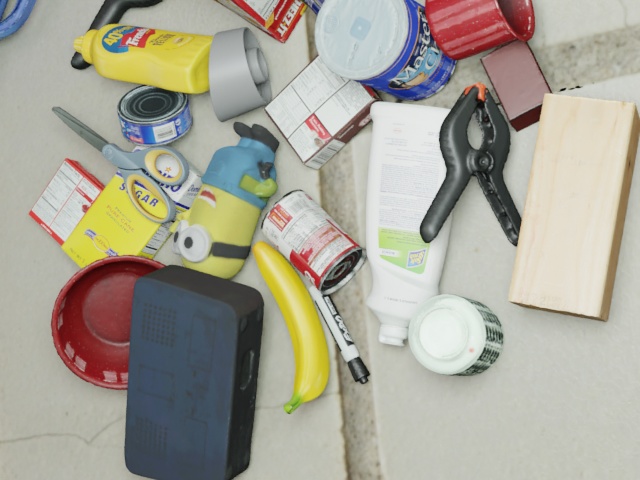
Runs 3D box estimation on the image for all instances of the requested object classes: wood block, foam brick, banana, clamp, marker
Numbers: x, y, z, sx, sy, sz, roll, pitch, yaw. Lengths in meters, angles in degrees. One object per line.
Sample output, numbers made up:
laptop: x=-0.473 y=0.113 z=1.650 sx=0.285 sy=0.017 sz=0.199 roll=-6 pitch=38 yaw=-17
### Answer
wood block: x=0.253 y=-0.029 z=1.054 sx=0.090 sy=0.090 sz=0.206 roll=10 pitch=86 yaw=21
foam brick: x=0.208 y=-0.162 z=1.110 sx=0.051 sy=0.053 sz=0.078 roll=-26 pitch=75 yaw=16
banana: x=-0.026 y=0.093 z=1.159 sx=0.037 sy=0.069 sz=0.198 roll=-28 pitch=63 yaw=29
clamp: x=0.167 y=-0.071 z=1.094 sx=0.039 sy=0.120 sz=0.171 roll=3 pitch=82 yaw=62
clamp: x=-0.249 y=-0.329 z=1.322 sx=0.210 sy=0.036 sz=0.164 roll=-29 pitch=75 yaw=18
marker: x=0.022 y=0.102 z=1.164 sx=0.020 sy=0.020 sz=0.121 roll=-31 pitch=73 yaw=14

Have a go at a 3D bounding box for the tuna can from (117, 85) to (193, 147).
tuna can: x=-0.194 y=-0.148 z=1.251 sx=0.086 sy=0.034 sz=0.086 roll=-4 pitch=42 yaw=3

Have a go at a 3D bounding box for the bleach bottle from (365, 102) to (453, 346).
bleach bottle: x=0.087 y=-0.015 z=1.132 sx=0.103 sy=0.068 sz=0.251 roll=8 pitch=87 yaw=17

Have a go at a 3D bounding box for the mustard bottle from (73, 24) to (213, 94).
mustard bottle: x=-0.210 y=-0.219 z=1.263 sx=0.192 sy=0.096 sz=0.058 roll=13 pitch=128 yaw=23

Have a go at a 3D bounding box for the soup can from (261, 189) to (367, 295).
soup can: x=-0.008 y=0.001 z=1.164 sx=0.102 sy=0.068 sz=0.068 roll=45 pitch=99 yaw=21

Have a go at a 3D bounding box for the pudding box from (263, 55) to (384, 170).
pudding box: x=0.004 y=-0.149 z=1.191 sx=0.114 sy=0.039 sz=0.090 roll=-41 pitch=68 yaw=17

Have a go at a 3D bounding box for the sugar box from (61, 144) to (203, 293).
sugar box: x=-0.219 y=-0.030 z=1.263 sx=0.093 sy=0.048 sz=0.176 roll=39 pitch=99 yaw=22

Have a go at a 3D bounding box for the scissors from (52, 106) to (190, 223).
scissors: x=-0.223 y=-0.108 z=1.224 sx=0.096 sy=0.016 sz=0.202 roll=-44 pitch=79 yaw=25

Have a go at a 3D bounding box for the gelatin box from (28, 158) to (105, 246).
gelatin box: x=-0.304 y=-0.044 z=1.307 sx=0.073 sy=0.030 sz=0.089 roll=39 pitch=98 yaw=23

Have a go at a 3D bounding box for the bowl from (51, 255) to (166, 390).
bowl: x=-0.225 y=0.087 z=1.219 sx=0.162 sy=0.055 sz=0.162 roll=-4 pitch=106 yaw=-13

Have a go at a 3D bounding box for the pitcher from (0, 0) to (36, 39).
pitcher: x=-0.450 y=-0.309 z=1.354 sx=0.149 sy=0.144 sz=0.243 roll=22 pitch=95 yaw=56

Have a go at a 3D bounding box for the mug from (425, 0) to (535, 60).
mug: x=0.164 y=-0.239 z=1.087 sx=0.082 sy=0.117 sz=0.093 roll=-17 pitch=116 yaw=35

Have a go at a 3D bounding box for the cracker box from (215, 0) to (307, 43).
cracker box: x=-0.120 y=-0.315 z=1.174 sx=0.164 sy=0.213 sz=0.072 roll=35 pitch=94 yaw=21

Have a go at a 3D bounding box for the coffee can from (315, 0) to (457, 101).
coffee can: x=0.072 y=-0.207 z=1.115 sx=0.103 sy=0.140 sz=0.103 roll=-2 pitch=87 yaw=29

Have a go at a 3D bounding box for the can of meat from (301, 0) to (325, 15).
can of meat: x=0.039 y=-0.275 z=1.192 sx=0.102 sy=0.057 sz=0.084 roll=-43 pitch=73 yaw=11
